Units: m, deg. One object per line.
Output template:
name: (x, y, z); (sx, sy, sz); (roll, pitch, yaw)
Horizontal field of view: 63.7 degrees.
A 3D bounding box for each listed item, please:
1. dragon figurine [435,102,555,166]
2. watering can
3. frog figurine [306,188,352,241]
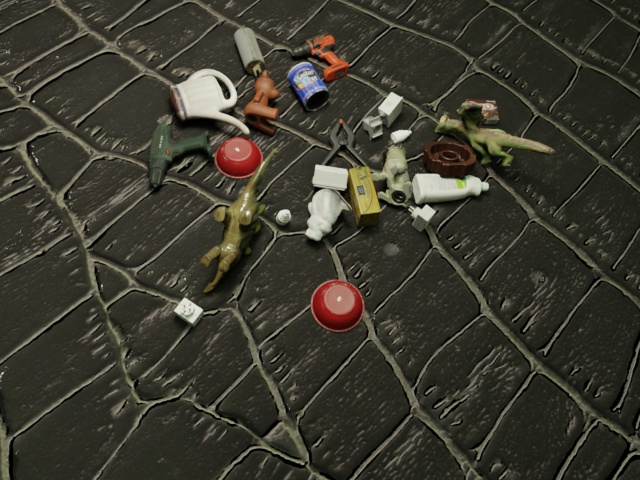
dragon figurine: (0.549, -0.362, 1.703); (0.240, 0.412, 0.123); (36, 78, -31)
watering can: (-0.383, -0.458, 1.746); (0.225, 0.101, 0.354); (-19, 59, -14)
frog figurine: (0.005, -0.080, 1.599); (0.161, 0.120, 0.139); (-40, 40, -13)
